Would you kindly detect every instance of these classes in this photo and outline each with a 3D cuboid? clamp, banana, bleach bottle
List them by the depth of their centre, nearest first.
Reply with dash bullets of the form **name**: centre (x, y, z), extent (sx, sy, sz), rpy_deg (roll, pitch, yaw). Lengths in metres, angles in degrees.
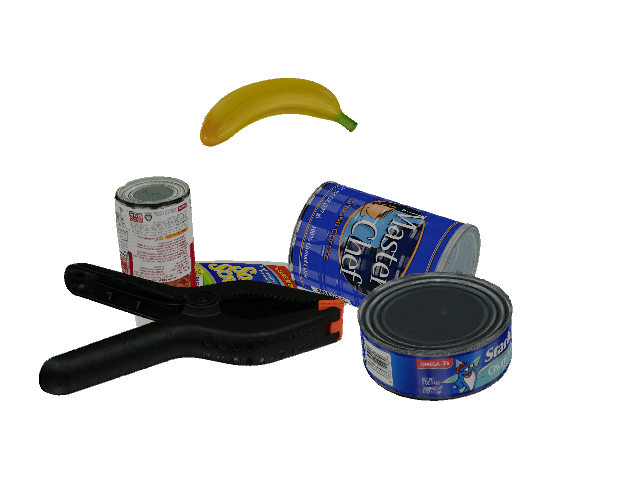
- **clamp**: centre (-0.091, 0.052, 0.753), extent (0.209, 0.036, 0.165), rpy_deg (-3, 24, -13)
- **banana**: centre (-0.049, -0.136, 1.097), extent (0.197, 0.037, 0.070), rpy_deg (-12, 52, -37)
- **bleach bottle**: centre (-0.078, 0.059, 1.186), extent (0.250, 0.068, 0.102), rpy_deg (-5, 35, -5)

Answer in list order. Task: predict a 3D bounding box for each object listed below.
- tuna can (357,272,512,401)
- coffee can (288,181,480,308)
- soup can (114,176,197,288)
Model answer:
- **tuna can**: centre (0.065, 0.053, 0.599), extent (0.086, 0.034, 0.086), rpy_deg (-5, 27, 3)
- **coffee can**: centre (0.057, 0.015, 0.946), extent (0.140, 0.103, 0.102), rpy_deg (19, 8, 23)
- **soup can**: centre (-0.149, 0.001, 0.967), extent (0.068, 0.102, 0.068), rpy_deg (-1, 25, 0)
